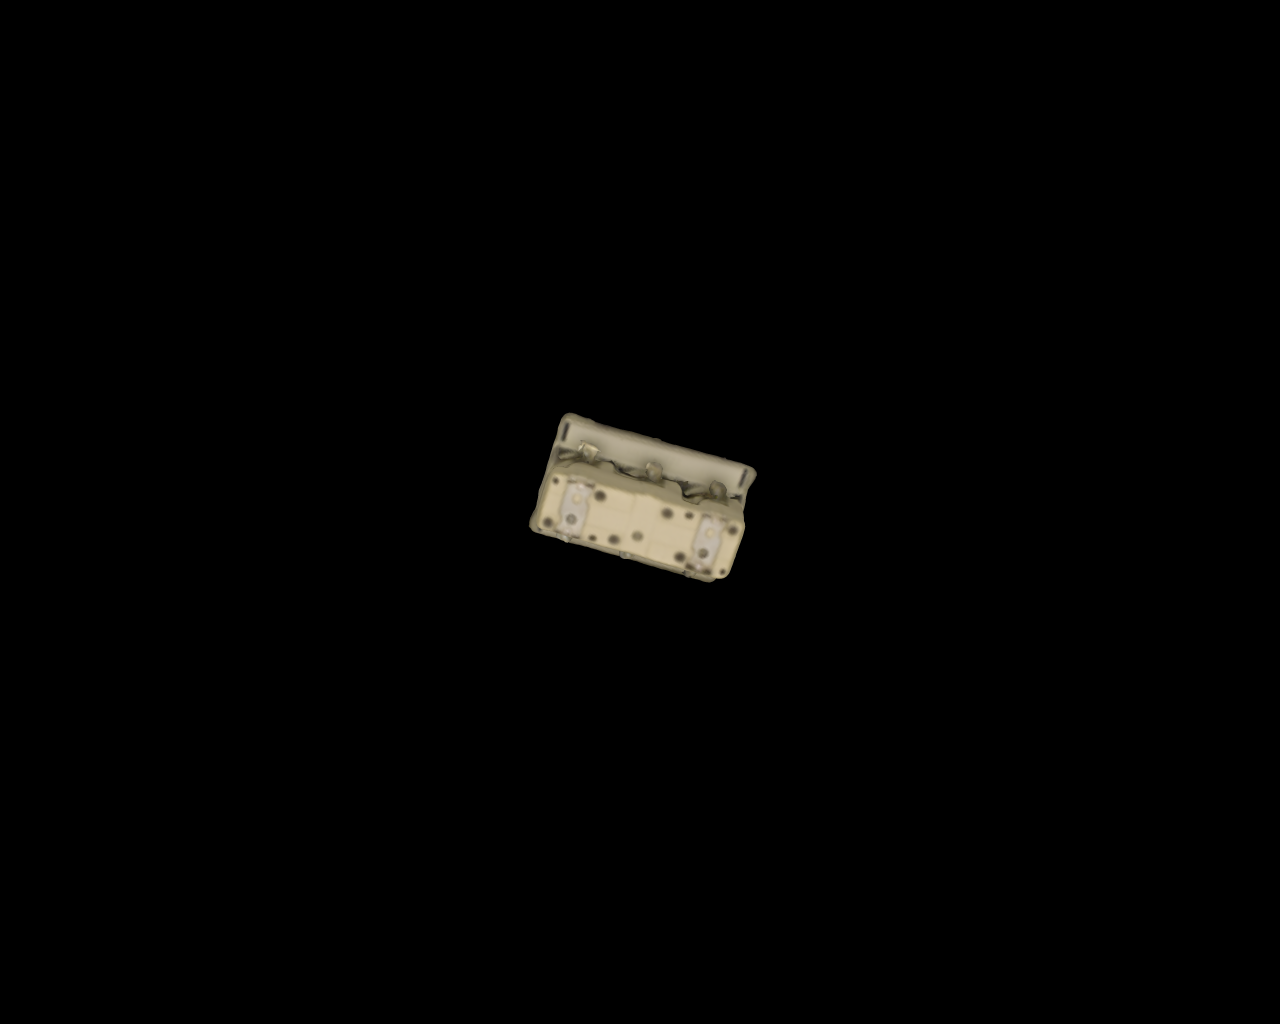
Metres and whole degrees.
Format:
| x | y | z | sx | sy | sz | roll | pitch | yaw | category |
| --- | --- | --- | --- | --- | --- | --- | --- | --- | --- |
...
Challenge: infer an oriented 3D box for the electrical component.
| x | y | z | sx | sy | sz | roll | pitch | yaw | category |
| --- | --- | --- | --- | --- | --- | --- | --- | --- | --- |
| 0.001 | -0.003 | 0.650 | 0.121 | 0.078 | 0.063 | 17 | 22 | -7 | electrical component |
